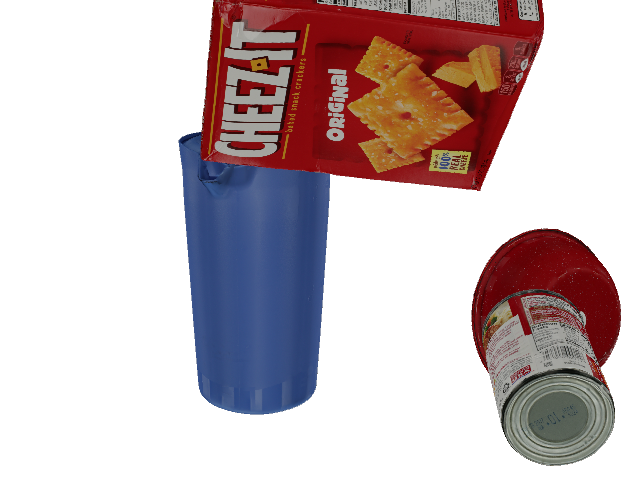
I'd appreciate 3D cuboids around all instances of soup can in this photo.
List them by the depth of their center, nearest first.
[{"bbox_3d":[0.140,0.083,0.665,0.068,0.068,0.102,0,25,2],"label":"soup can"}]

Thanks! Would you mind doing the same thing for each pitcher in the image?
[{"bbox_3d":[-0.051,0.021,0.953,0.149,0.243,0.145,-5,17,-20],"label":"pitcher"}]

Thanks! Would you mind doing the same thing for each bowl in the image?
[{"bbox_3d":[0.220,0.070,0.977,0.161,0.162,0.055,0,1,-25],"label":"bowl"}]

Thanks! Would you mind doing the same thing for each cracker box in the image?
[{"bbox_3d":[0.028,-0.116,0.742,0.213,0.072,0.164,5,-35,-6],"label":"cracker box"}]
